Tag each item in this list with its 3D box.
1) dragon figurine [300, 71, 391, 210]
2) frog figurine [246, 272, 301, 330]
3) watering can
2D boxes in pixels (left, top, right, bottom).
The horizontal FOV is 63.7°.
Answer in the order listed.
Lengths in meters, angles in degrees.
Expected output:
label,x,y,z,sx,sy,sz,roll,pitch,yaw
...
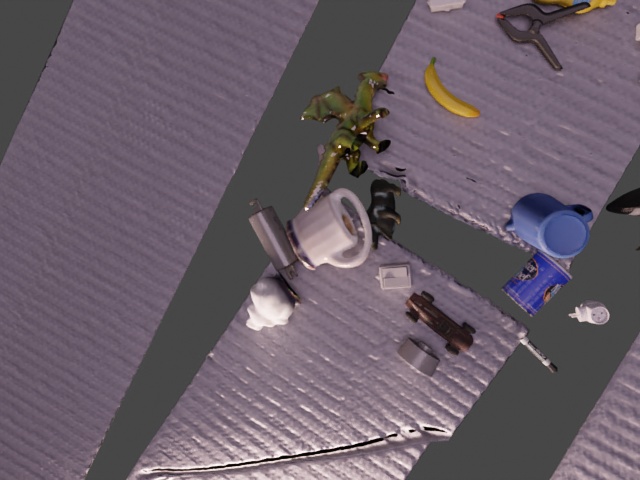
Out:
label,x,y,z,sx,sy,sz,roll,pitch,yaw
dragon figurine,0.043,-0.291,1.362,0.410,0.120,0.247,-43,57,1
frog figurine,-0.143,0.179,1.405,0.160,0.124,0.136,-39,106,-2
watering can,0.004,-0.070,1.382,0.222,0.103,0.353,-32,68,17
